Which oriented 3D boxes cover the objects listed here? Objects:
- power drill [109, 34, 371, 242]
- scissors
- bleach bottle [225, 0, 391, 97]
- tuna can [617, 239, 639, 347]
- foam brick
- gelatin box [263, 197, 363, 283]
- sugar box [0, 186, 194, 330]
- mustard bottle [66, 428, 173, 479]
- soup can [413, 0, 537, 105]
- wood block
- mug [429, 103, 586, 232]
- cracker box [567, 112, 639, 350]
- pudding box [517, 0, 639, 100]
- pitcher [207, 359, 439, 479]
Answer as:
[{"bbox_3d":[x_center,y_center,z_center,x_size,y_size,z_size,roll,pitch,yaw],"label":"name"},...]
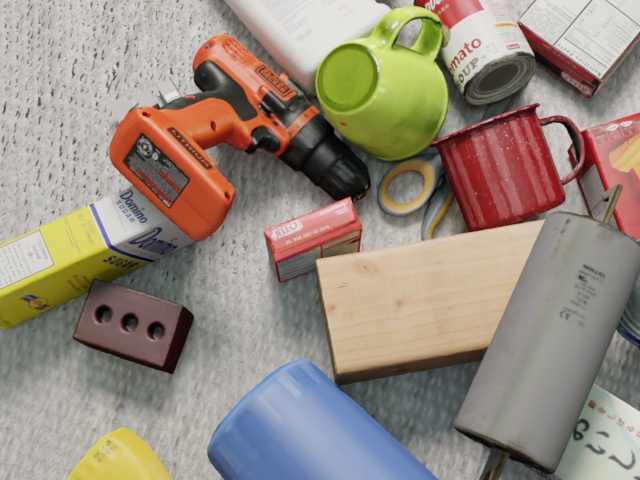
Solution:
[{"bbox_3d":[-0.061,-0.071,0.837,0.184,0.057,0.187,42,36,4],"label":"power drill"},{"bbox_3d":[0.114,-0.086,0.905,0.096,0.016,0.201,18,77,3],"label":"scissors"},{"bbox_3d":[-0.048,-0.247,0.927,0.102,0.068,0.251,-35,75,-10],"label":"bleach bottle"},{"bbox_3d":[0.255,0.040,0.791,0.086,0.033,0.086,-1,79,6],"label":"tuna can"},{"bbox_3d":[-0.148,0.070,0.854,0.078,0.051,0.053,16,77,5],"label":"foam brick"},{"bbox_3d":[-0.006,0.001,0.849,0.073,0.089,0.030,-21,77,-4],"label":"gelatin box"},{"bbox_3d":[-0.188,0.011,0.849,0.176,0.093,0.048,-23,77,-4],"label":"sugar box"},{"bbox_3d":[-0.111,0.237,0.805,0.192,0.058,0.096,39,98,9],"label":"mustard bottle"},{"bbox_3d":[0.129,-0.172,0.893,0.068,0.068,0.102,-22,67,-5],"label":"soup can"},{"bbox_3d":[0.106,0.049,0.834,0.206,0.091,0.090,-10,76,-2],"label":"wood block"},{"bbox_3d":[0.155,-0.058,0.847,0.117,0.093,0.081,-20,90,-5],"label":"mug"},{"bbox_3d":[0.315,-0.008,0.854,0.164,0.072,0.214,-16,77,-2],"label":"cracker box"},{"bbox_3d":[0.231,-0.190,0.915,0.090,0.039,0.113,39,76,9],"label":"pudding box"},{"bbox_3d":[0.026,0.214,0.784,0.149,0.145,0.243,-40,74,-21],"label":"pitcher"}]
